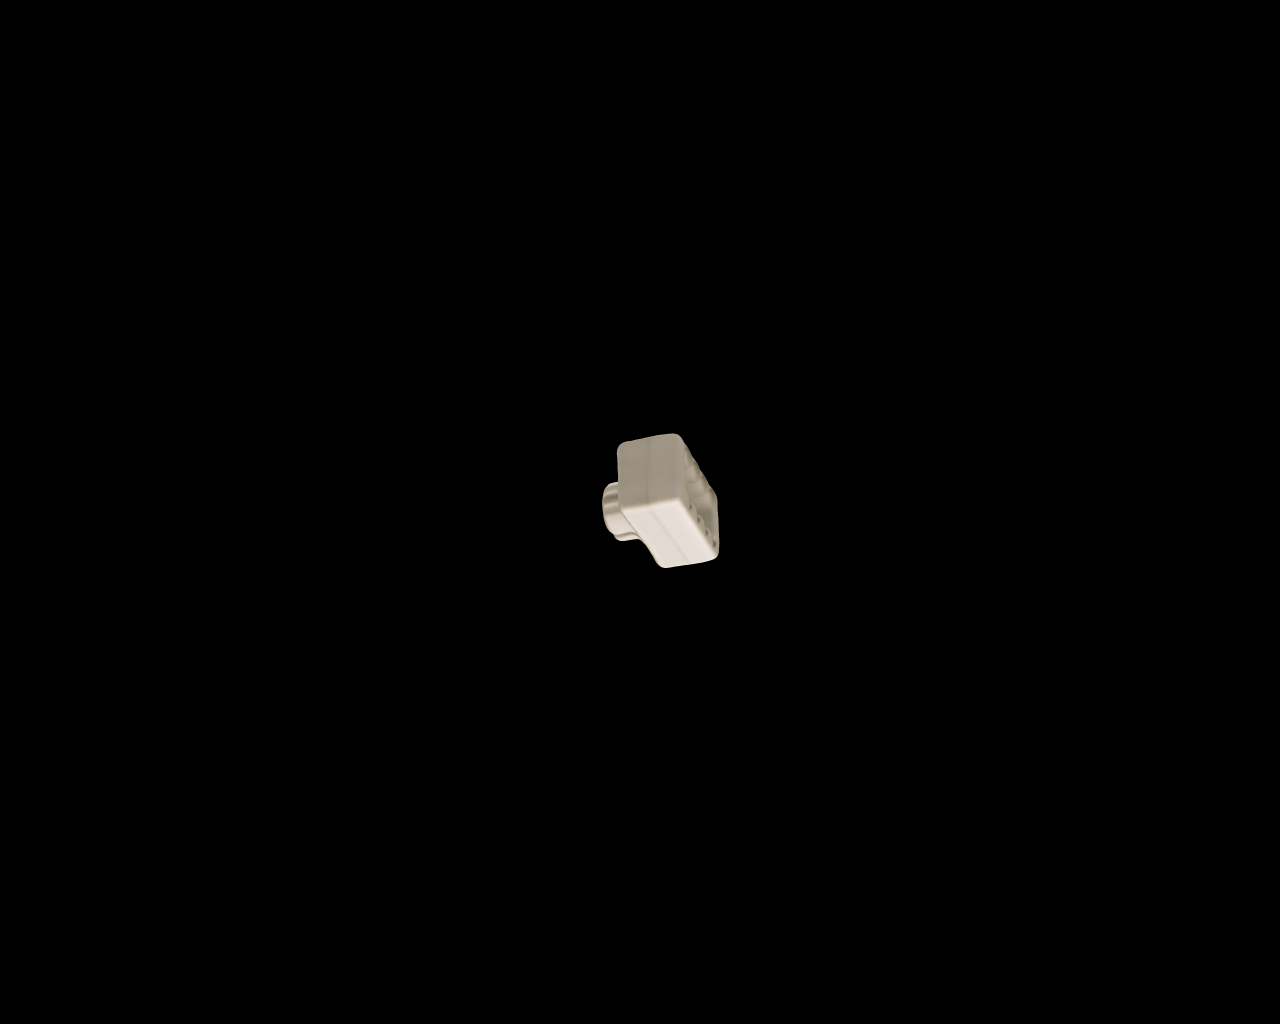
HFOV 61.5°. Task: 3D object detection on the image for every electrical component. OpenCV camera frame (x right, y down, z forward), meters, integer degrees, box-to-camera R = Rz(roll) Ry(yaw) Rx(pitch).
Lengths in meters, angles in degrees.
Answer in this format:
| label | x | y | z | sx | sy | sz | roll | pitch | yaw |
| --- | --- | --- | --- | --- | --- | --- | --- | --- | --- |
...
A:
| label | x | y | z | sx | sy | sz | roll | pitch | yaw |
| --- | --- | --- | --- | --- | --- | --- | --- | --- | --- |
| electrical component | 0.001 | -0.003 | 0.650 | 0.076 | 0.047 | 0.083 | -9 | -30 | 17 |
